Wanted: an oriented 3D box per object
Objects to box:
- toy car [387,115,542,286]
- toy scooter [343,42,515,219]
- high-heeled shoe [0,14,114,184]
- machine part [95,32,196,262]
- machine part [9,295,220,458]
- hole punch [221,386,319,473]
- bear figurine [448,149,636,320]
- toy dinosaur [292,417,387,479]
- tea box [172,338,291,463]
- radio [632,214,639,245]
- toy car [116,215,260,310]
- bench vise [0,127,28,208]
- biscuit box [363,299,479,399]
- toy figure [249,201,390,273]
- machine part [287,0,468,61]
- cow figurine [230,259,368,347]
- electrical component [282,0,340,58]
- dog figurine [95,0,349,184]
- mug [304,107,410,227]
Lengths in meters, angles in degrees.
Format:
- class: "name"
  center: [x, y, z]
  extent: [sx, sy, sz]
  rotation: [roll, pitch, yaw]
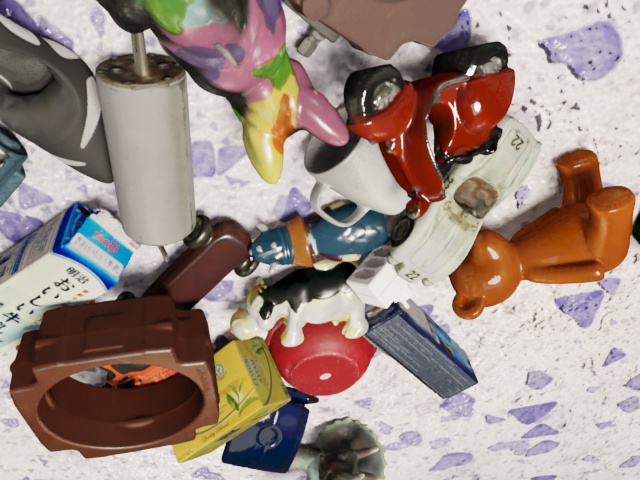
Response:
- class: "toy car"
  center: [0.149, -0.038, 0.567]
  extent: [0.073, 0.056, 0.201]
  rotation: [31, 100, -26]
- class: "toy scooter"
  center: [0.107, -0.097, 0.480]
  extent: [0.184, 0.075, 0.135]
  rotation: [-22, 107, -27]
- class: "high-heeled shoe"
  center: [-0.254, -0.116, 0.429]
  extent: [0.086, 0.145, 0.248]
  rotation: [-23, 125, 13]
- class: "machine part"
  center: [-0.160, -0.081, 0.511]
  extent: [0.079, 0.079, 0.243]
  rotation: [0, 129, -6]
- class: "machine part"
  center: [-0.221, 0.157, 0.610]
  extent: [0.201, 0.087, 0.201]
  rotation: [-7, 133, -10]
- class: "hole punch"
  center: [-0.082, 0.275, 0.798]
  extent: [0.142, 0.092, 0.115]
  rotation: [18, 121, -15]
- class: "bear figurine"
  center: [0.225, 0.000, 0.595]
  extent: [0.196, 0.120, 0.131]
  rotation: [-14, 125, 12]
- class: "toy dinosaur"
  center: [0.022, 0.437, 0.924]
  extent: [0.192, 0.131, 0.404]
  rotation: [-6, 135, 0]
- class: "tea box"
  center: [-0.133, 0.216, 0.726]
  extent: [0.169, 0.098, 0.068]
  rotation: [-41, 155, 23]
- class: "radio"
  center: [0.453, -0.067, 0.590]
  extent: [0.131, 0.073, 0.229]
  rotation: [-2, 127, -3]
- class: "toy car"
  center: [-0.160, 0.049, 0.628]
  extent: [0.202, 0.053, 0.089]
  rotation: [-42, 132, 19]
- class: "bench vise"
  center: [-0.399, -0.042, 0.477]
  extent: [0.223, 0.129, 0.240]
  rotation: [-38, 140, 14]
- class: "biscuit box"
  center: [0.136, 0.142, 0.730]
  extent: [0.063, 0.059, 0.202]
  rotation: [-35, 123, 19]
- class: "toy figure"
  center: [-0.001, -0.001, 0.600]
  extent: [0.155, 0.064, 0.057]
  rotation: [-13, 142, 3]
- class: "machine part"
  center: [0.052, -0.231, 0.411]
  extent: [0.179, 0.056, 0.179]
  rotation: [-6, 120, -10]
- class: "cow figurine"
  center: [-0.029, 0.072, 0.649]
  extent: [0.167, 0.068, 0.098]
  rotation: [-6, 114, -6]
- class: "electrical component"
  center: [0.000, -0.206, 0.461]
  extent: [0.063, 0.021, 0.094]
  rotation: [30, 117, -25]
- class: "dog figurine"
  center: [-0.064, -0.143, 0.415]
  extent: [0.108, 0.192, 0.219]
  rotation: [-31, 110, 10]
- class: "mug"
  center: [0.044, -0.061, 0.536]
  extent: [0.107, 0.081, 0.109]
  rotation: [33, 79, -34]
